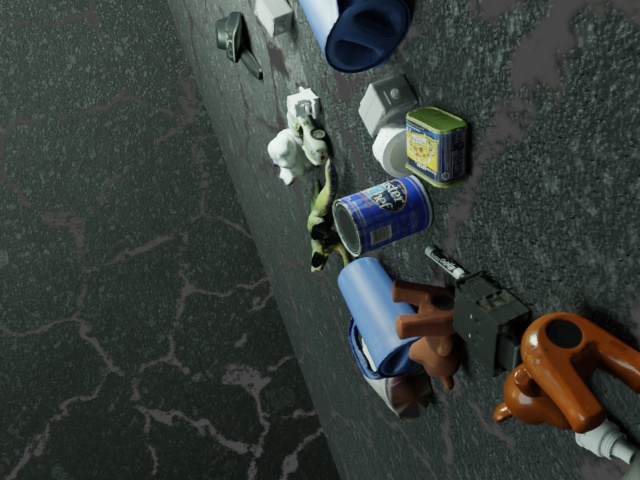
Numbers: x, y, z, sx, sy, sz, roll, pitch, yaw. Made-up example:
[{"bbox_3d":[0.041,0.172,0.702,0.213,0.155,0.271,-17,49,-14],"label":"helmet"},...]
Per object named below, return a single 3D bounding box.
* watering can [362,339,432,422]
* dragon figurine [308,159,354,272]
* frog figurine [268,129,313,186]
[{"bbox_3d":[0.150,0.268,1.195,0.226,0.104,0.343,27,136,67],"label":"watering can"},{"bbox_3d":[0.004,-0.067,1.325,0.248,0.122,0.401,-117,23,-54],"label":"dragon figurine"},{"bbox_3d":[-0.074,-0.229,1.323,0.156,0.123,0.140,104,160,-65],"label":"frog figurine"}]
